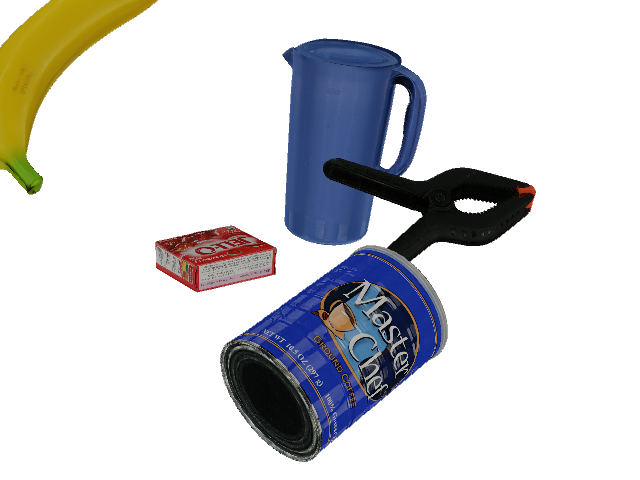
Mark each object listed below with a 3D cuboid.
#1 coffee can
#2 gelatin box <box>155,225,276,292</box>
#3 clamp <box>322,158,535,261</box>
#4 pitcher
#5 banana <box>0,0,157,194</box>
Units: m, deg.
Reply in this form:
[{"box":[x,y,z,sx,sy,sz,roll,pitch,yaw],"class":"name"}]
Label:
[{"box":[0.011,0.081,0.793,0.140,0.103,0.103,-35,20,-32],"class":"coffee can"},{"box":[-0.096,0.015,0.982,0.089,0.030,0.073,-13,25,-35],"class":"gelatin box"},{"box":[0.114,-0.022,1.059,0.210,0.164,0.036,-2,-40,-6],"class":"clamp"},{"box":[0.029,-0.119,1.322,0.144,0.243,0.149,-3,25,-22],"class":"pitcher"},{"box":[-0.159,-0.108,0.648,0.069,0.197,0.037,23,-34,-1],"class":"banana"}]
